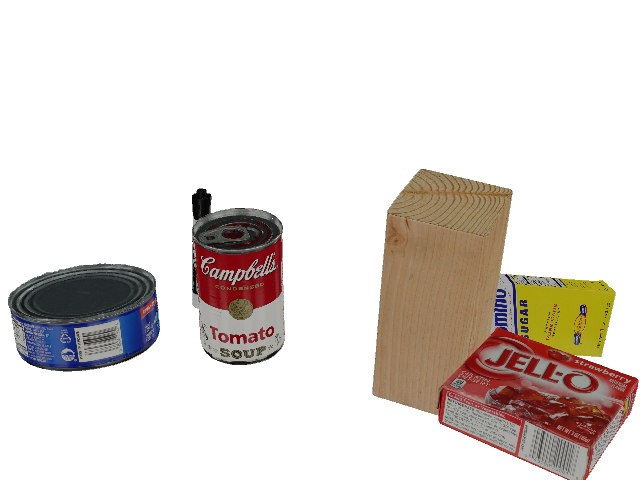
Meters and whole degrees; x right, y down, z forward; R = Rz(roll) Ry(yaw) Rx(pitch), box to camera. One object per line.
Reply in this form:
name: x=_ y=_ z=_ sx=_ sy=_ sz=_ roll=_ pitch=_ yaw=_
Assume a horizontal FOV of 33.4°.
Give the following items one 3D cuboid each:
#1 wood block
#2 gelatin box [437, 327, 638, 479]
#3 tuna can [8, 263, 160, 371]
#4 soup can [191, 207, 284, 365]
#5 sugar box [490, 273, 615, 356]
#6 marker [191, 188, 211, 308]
wood block: x=0.110 y=0.051 z=0.982 sx=0.091 sy=0.206 sz=0.090 roll=15 pitch=35 yaw=19
gelatin box: x=0.120 y=0.088 z=0.593 sx=0.089 sy=0.030 sz=0.073 roll=21 pitch=34 yaw=28
tuna can: x=-0.138 y=0.044 z=0.630 sx=0.086 sy=0.034 sz=0.086 roll=-3 pitch=20 yaw=1
soup can: x=-0.062 y=0.035 z=0.817 sx=0.068 sy=0.102 sz=0.068 roll=0 pitch=28 yaw=0
sugar box: x=0.273 y=0.093 z=1.339 sx=0.176 sy=0.093 sz=0.048 roll=3 pitch=19 yaw=-11
marker: x=-0.115 y=0.008 z=1.029 sx=0.020 sy=0.121 sz=0.020 roll=2 pitch=23 yaw=-1
